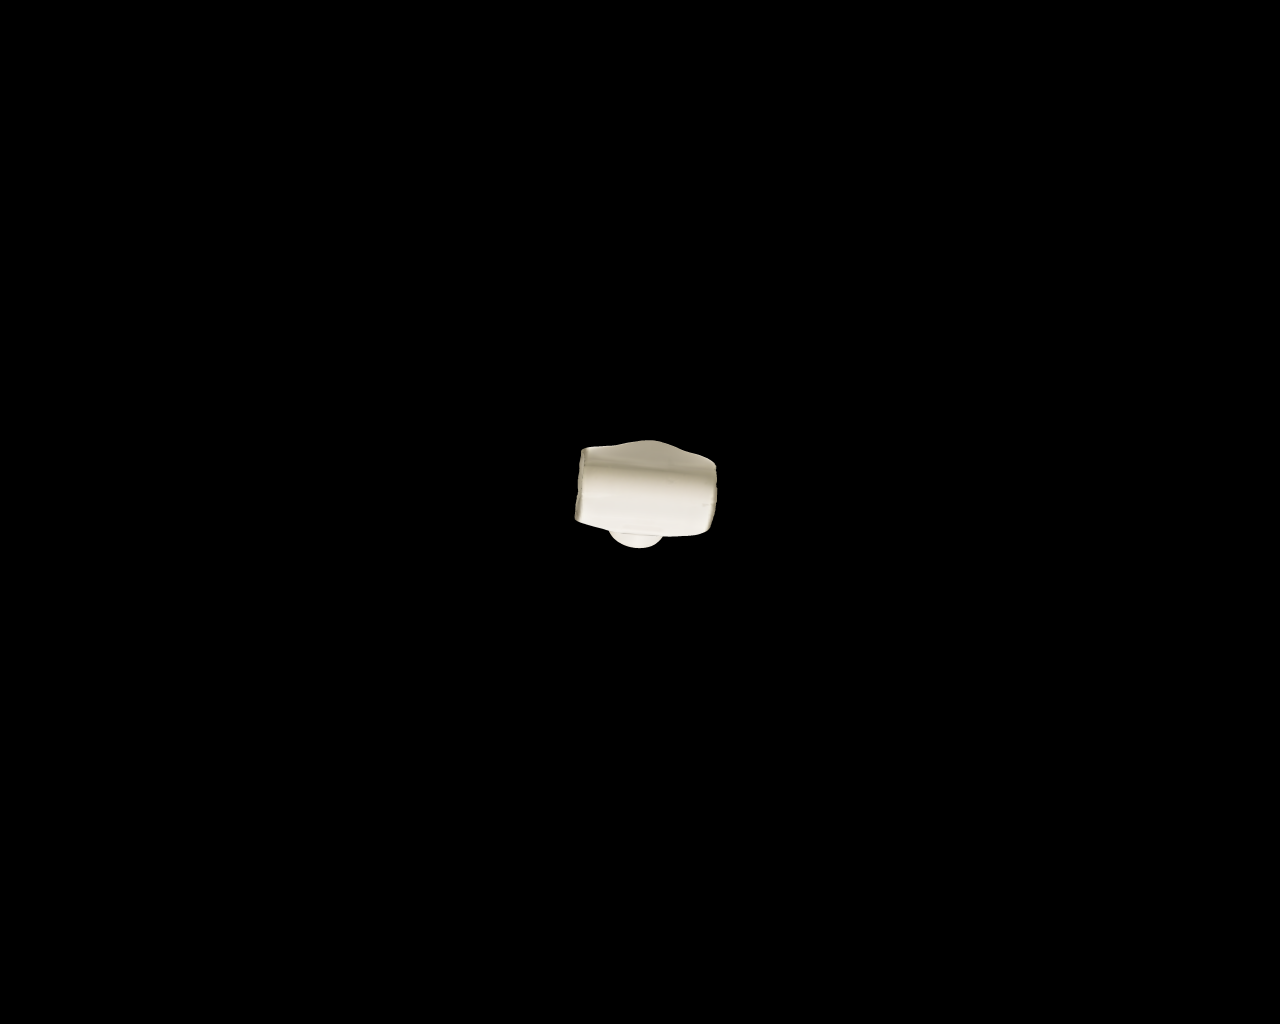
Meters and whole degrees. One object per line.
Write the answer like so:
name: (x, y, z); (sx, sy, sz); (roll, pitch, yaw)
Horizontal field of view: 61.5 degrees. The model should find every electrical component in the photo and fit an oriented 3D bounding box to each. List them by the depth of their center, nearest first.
electrical component: (0.001, -0.003, 0.650); (0.077, 0.043, 0.079); (5, -35, -7)
